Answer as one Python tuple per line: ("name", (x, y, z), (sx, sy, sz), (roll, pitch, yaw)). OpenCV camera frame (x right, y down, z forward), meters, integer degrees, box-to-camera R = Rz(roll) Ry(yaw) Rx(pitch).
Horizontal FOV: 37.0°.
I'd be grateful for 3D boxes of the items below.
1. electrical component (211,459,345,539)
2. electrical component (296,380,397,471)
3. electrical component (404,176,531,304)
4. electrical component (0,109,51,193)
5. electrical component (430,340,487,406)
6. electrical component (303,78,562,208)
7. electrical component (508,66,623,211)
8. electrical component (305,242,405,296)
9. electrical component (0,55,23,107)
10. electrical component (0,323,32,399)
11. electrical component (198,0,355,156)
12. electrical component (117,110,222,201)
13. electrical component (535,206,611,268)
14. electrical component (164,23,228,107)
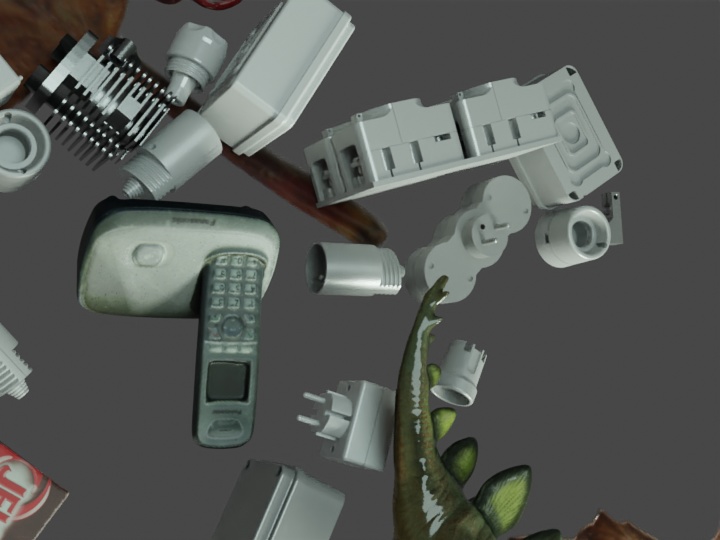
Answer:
("electrical component", (-0.070, 0.206, 0.819), (0.057, 0.078, 0.113), (31, 72, -24))
("electrical component", (-0.015, 0.121, 0.873), (0.077, 0.047, 0.065), (21, 75, -24))
("electrical component", (0.103, -0.028, 0.934), (0.052, 0.074, 0.138), (48, 67, -15))
("electrical component", (-0.252, -0.087, 0.775), (0.055, 0.047, 0.055), (3, 83, -27))
("electrical component", (0.086, 0.089, 0.933), (0.040, 0.040, 0.046), (33, 65, -20))
("electrical component", (0.059, -0.109, 0.903), (0.186, 0.105, 0.060), (-16, 92, -27))
("electrical component", (0.178, -0.120, 0.992), (0.078, 0.057, 0.113), (-33, 100, -26))
("electrical component", (0.000, 0.000, 0.896), (0.081, 0.043, 0.043), (2, 83, -27))
("electrical component", (-0.295, -0.147, 0.752), (0.061, 0.062, 0.096), (-44, 104, -24))
("electrical component", (-0.264, 0.058, 0.756), (0.043, 0.043, 0.081), (-45, 104, -24))
("electrical component", (-0.069, -0.155, 0.842), (0.056, 0.109, 0.108), (36, 70, -16))
("electrical component", (-0.150, -0.083, 0.829), (0.081, 0.043, 0.043), (-44, 104, -23))
("electrical component", (0.199, -0.032, 0.998), (0.055, 0.047, 0.055), (3, 83, -27))
("electrical component", (-0.134, -0.159, 0.846), (0.043, 0.043, 0.062), (30, 73, -21))
